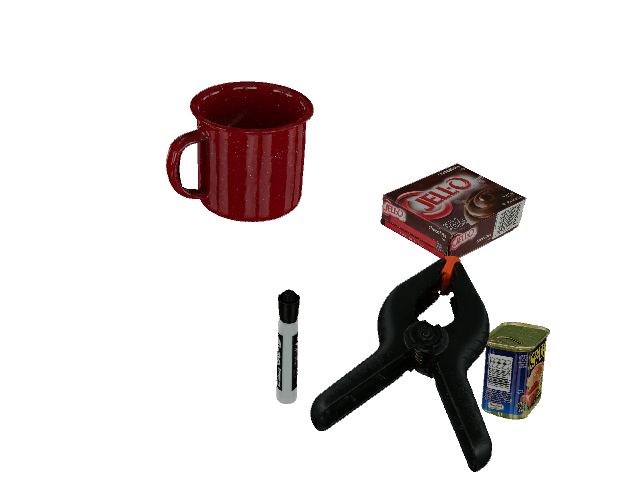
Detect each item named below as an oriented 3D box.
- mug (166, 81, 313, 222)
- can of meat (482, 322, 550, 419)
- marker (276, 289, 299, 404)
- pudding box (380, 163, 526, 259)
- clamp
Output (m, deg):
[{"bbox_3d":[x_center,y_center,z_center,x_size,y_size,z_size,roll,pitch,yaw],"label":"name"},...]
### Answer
[{"bbox_3d":[-0.063,-0.064,0.815,0.117,0.081,0.093,-18,37,-32],"label":"mug"},{"bbox_3d":[0.217,0.145,1.194,0.058,0.084,0.102,8,12,24],"label":"can of meat"},{"bbox_3d":[-0.029,0.094,0.941,0.020,0.121,0.020,2,35,-1],"label":"marker"},{"bbox_3d":[0.128,-0.029,1.031,0.113,0.039,0.090,-22,41,-39],"label":"pudding box"},{"bbox_3d":[0.062,0.079,0.742,0.120,0.039,0.171,10,45,3],"label":"clamp"}]
